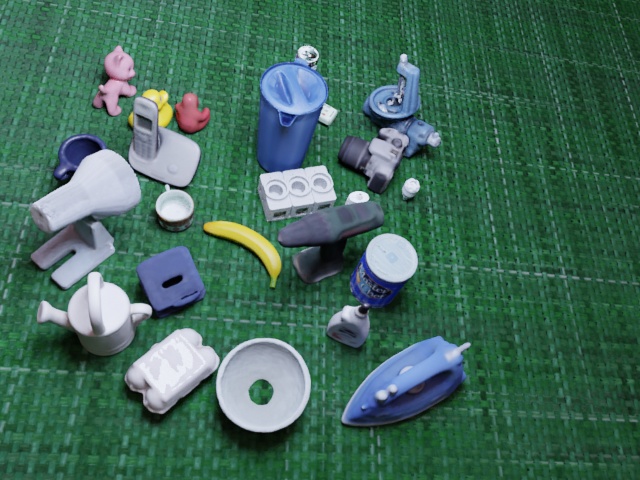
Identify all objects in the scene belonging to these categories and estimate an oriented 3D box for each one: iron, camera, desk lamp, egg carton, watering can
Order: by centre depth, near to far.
[{"bbox_3d":[-0.381,0.125,0.973,0.173,0.194,0.101,-24,70,-22],"label":"watering can"},{"bbox_3d":[-0.262,0.229,1.017,0.107,0.069,0.150,44,62,12],"label":"egg carton"},{"bbox_3d":[-0.428,-0.040,1.039,0.118,0.213,0.203,39,61,9],"label":"desk lamp"},{"bbox_3d":[0.163,0.262,1.054,0.259,0.141,0.118,-24,70,-23],"label":"iron"},{"bbox_3d":[0.120,-0.204,1.313,0.137,0.101,0.143,25,60,1],"label":"camera"}]

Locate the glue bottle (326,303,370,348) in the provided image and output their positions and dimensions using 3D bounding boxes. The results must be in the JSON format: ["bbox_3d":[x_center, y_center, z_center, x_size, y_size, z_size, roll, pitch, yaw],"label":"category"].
[{"bbox_3d":[0.064,0.152,1.072,0.078,0.173,0.037,21,60,-1],"label":"glue bottle"}]

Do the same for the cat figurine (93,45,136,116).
[{"bbox_3d":[-0.450,-0.358,1.256,0.067,0.117,0.128,22,60,0],"label":"cat figurine"}]

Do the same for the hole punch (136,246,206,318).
[{"bbox_3d":[-0.278,0.078,1.081,0.109,0.091,0.101,-26,71,-23],"label":"hole punch"}]

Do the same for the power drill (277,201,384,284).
[{"bbox_3d":[0.010,0.004,1.117,0.230,0.208,0.075,-22,69,-22],"label":"power drill"}]

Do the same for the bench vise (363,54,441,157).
[{"bbox_3d":[0.209,-0.314,1.322,0.207,0.219,0.122,30,60,4],"label":"bench vise"}]

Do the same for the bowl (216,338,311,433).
[{"bbox_3d":[-0.104,0.267,1.030,0.167,0.074,0.167,5,62,-10],"label":"bowl"}]

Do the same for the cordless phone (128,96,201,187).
[{"bbox_3d":[-0.317,-0.202,1.165,0.147,0.185,0.094,20,60,-2],"label":"cordless phone"}]

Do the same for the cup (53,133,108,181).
[{"bbox_3d":[-0.478,-0.143,1.150,0.091,0.095,0.118,35,61,7],"label":"cup"}]

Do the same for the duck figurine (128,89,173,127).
[{"bbox_3d":[-0.373,-0.290,1.256,0.077,0.086,0.105,44,62,12],"label":"duck figurine"}]

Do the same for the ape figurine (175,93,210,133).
[{"bbox_3d":[-0.286,-0.289,1.271,0.078,0.092,0.076,26,60,2],"label":"ape figurine"}]
